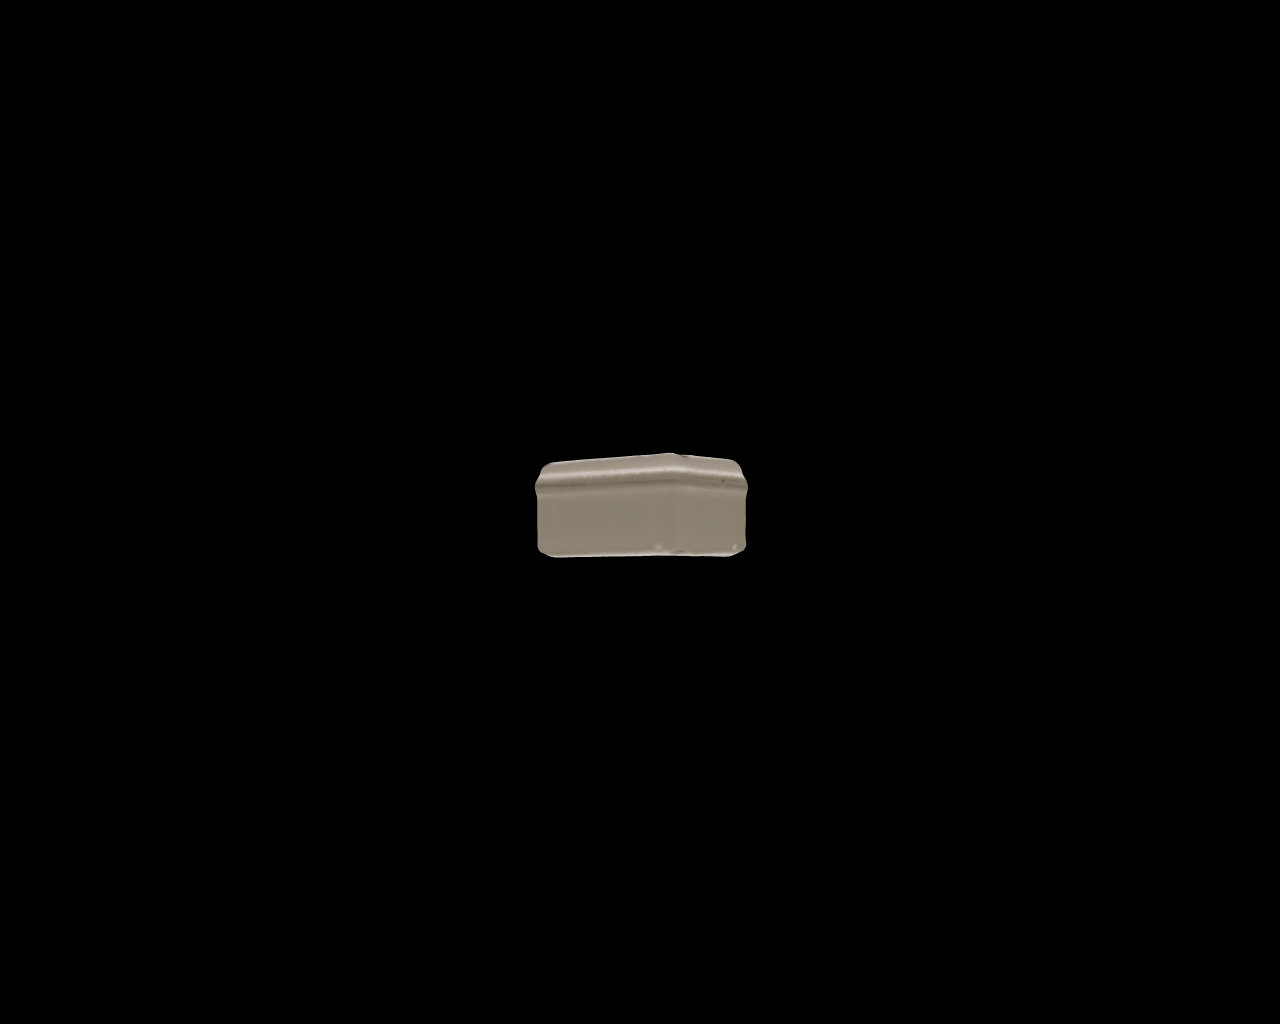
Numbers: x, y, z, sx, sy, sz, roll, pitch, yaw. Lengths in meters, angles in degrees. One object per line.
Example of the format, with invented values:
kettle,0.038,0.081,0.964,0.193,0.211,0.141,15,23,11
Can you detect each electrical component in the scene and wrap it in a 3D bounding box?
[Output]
electrical component,0.001,-0.003,0.650,0.113,0.057,0.078,-1,-2,34
